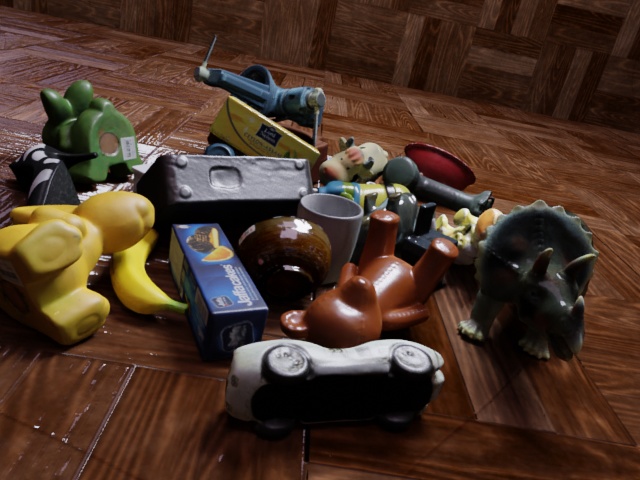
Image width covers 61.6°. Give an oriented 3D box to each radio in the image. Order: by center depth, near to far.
[{"bbox_3d":[-0.129,-0.065,0.756,0.229,0.073,0.131,-5,-12,-31],"label":"radio"}]

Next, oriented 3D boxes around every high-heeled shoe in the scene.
[{"bbox_3d":[-0.391,-0.061,0.719,0.145,0.086,0.249,-10,34,5],"label":"high-heeled shoe"}]

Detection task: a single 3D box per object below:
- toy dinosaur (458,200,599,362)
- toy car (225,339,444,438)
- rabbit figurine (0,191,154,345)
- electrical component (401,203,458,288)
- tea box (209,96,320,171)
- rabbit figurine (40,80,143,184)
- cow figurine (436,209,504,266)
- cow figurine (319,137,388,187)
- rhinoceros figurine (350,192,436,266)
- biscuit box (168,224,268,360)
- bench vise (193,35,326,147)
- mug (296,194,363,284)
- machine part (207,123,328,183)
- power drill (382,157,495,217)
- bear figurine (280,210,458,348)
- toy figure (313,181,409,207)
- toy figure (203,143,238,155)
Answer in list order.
[{"bbox_3d":[0.291,0.026,0.682,0.131,0.192,0.405,26,29,24],"label":"toy dinosaur"},{"bbox_3d":[0.017,0.127,0.477,0.202,0.073,0.056,3,27,-19],"label":"toy car"},{"bbox_3d":[-0.254,0.009,0.563,0.163,0.121,0.173,3,36,38],"label":"rabbit figurine"},{"bbox_3d":[0.150,0.012,0.735,0.048,0.119,0.075,30,27,35],"label":"electrical component"},{"bbox_3d":[-0.088,-0.161,0.881,0.169,0.068,0.098,32,10,-8],"label":"tea box"},{"bbox_3d":[-0.400,-0.171,0.874,0.170,0.158,0.121,8,29,31],"label":"rabbit figurine"},{"bbox_3d":[0.232,0.003,0.785,0.098,0.068,0.167,26,-12,-13],"label":"cow figurine"},{"bbox_3d":[0.064,-0.132,0.981,0.085,0.127,0.195,51,36,8],"label":"cow figurine"},{"bbox_3d":[0.101,-0.014,0.788,0.190,0.112,0.073,-29,17,-38],"label":"rhinoceros figurine"},{"bbox_3d":[-0.121,0.049,0.602,0.063,0.059,0.203,-1,28,-27],"label":"biscuit box"},{"bbox_3d":[-0.112,-0.262,0.979,0.240,0.128,0.224,12,9,-46],"label":"bench vise"},{"bbox_3d":[-0.001,-0.002,0.710,0.081,0.107,0.110,-10,29,-40],"label":"mug"},{"bbox_3d":[-0.103,-0.169,1.052,0.201,0.087,0.201,23,25,23],"label":"machine part"},{"bbox_3d":[0.215,-0.089,0.998,0.207,0.086,0.232,32,6,19],"label":"power drill"},{"bbox_3d":[0.055,0.054,0.593,0.120,0.131,0.196,30,24,24],"label":"bear figurine"},{"bbox_3d":[0.065,-0.057,0.881,0.180,0.089,0.082,11,30,-8],"label":"toy figure"},{"bbox_3d":[-0.163,-0.124,0.897,0.058,0.064,0.154,-10,1,-7],"label":"toy figure"}]
